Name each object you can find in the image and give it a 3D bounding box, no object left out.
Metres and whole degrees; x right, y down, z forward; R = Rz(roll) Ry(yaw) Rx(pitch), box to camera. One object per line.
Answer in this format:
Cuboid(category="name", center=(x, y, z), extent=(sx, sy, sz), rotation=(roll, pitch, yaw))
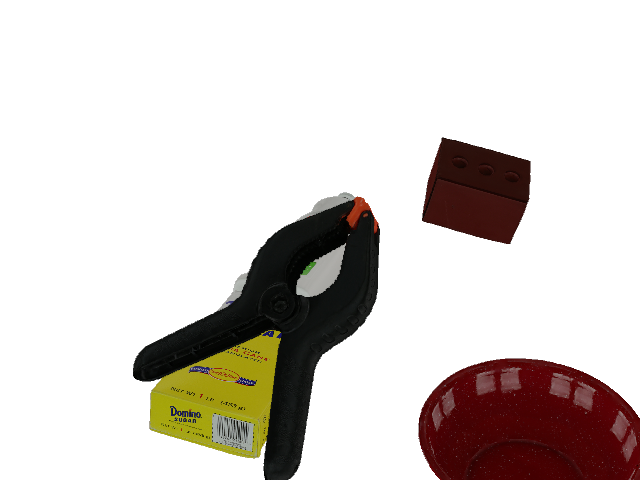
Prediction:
Cuboid(category="bowl", center=(0.151, 0.157, 0.770), extent=(0.162, 0.055, 0.162), rotation=(-1, 36, 1))
Cuboid(category="sugar box", center=(-0.063, 0.105, 0.892), extent=(0.093, 0.048, 0.176), rotation=(13, 31, 12))
Cuboid(category="foam brick", center=(0.127, -0.040, 0.870), extent=(0.078, 0.051, 0.053), rotation=(15, 44, 0))
Cuboid(category="bleach bottle", center=(-0.013, 0.012, 1.312), extent=(0.103, 0.068, 0.250), rotation=(7, 33, 18))
Cuboid(category="clamp", center=(-0.016, 0.054, 0.622), extent=(0.120, 0.171, 0.039), rotation=(43, -5, 20))
